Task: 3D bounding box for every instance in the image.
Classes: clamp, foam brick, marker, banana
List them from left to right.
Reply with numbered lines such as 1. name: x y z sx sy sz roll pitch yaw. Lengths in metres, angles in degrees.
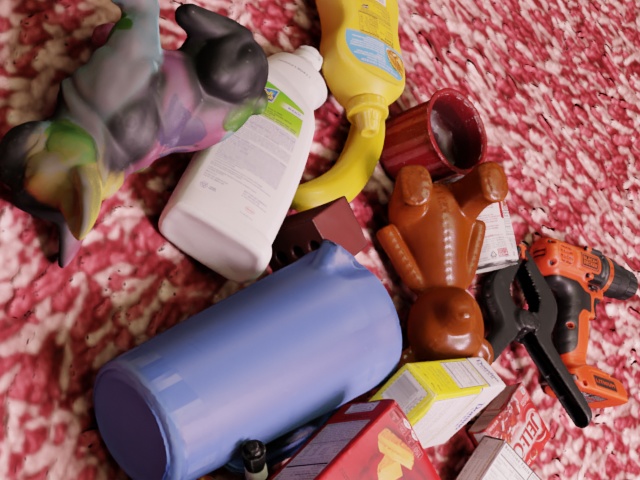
1. marker: -0.048 0.191 0.830 0.121 0.020 0.020 88 25 -49
2. foam brick: -0.006 0.001 0.974 0.051 0.078 0.053 -37 103 -45
3. banana: 0.023 -0.079 1.055 0.069 0.037 0.197 56 47 -15
4. clamp: 0.228 0.102 1.168 0.164 0.036 0.210 24 52 -16

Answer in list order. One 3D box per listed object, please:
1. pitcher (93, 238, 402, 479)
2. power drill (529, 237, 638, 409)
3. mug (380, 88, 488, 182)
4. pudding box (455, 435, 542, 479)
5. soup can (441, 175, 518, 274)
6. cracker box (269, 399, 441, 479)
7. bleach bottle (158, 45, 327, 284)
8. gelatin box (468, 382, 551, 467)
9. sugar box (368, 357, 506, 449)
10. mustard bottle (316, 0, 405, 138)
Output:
1. pitcher: -0.057 0.114 0.868 0.242 0.145 0.149 -24 81 -41
2. power drill: 0.320 0.101 1.264 0.184 0.057 0.187 17 63 -35
3. mug: 0.124 -0.101 1.125 0.117 0.082 0.093 9 71 -41
4. pudding box: 0.171 0.267 1.064 0.090 0.039 0.113 47 65 -20
5. soup can: 0.171 -0.018 1.153 0.068 0.069 0.102 -5 81 -44
6. cracker box: 0.019 0.245 0.800 0.213 0.072 0.164 -38 104 -45
7. bleach bottle: -0.048 -0.085 0.965 0.102 0.068 0.250 33 53 -8
8. gelatin box: 0.204 0.207 1.139 0.089 0.030 0.073 -40 105 -42
9. sugar box: 0.098 0.153 0.979 0.048 0.093 0.176 50 19 20
10. mustard bottle: 0.042 -0.187 1.072 0.096 0.058 0.191 21 54 -38
